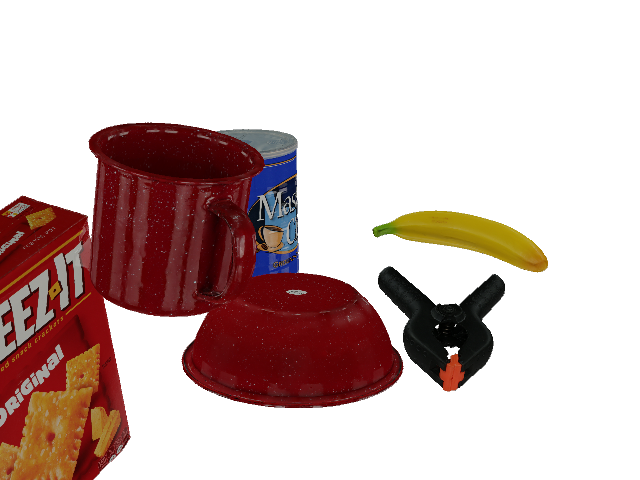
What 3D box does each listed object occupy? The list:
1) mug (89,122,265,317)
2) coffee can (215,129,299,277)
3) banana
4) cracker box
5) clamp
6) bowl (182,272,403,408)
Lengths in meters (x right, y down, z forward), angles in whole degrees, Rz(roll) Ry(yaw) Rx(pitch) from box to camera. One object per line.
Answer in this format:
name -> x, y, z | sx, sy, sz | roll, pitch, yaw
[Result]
mug -> -0.074, -0.007, 0.571 | 0.093, 0.081, 0.117 | -12, 30, -42
coffee can -> -0.071, -0.022, 0.966 | 0.103, 0.140, 0.103 | -1, 18, 0
banana -> 0.158, -0.001, 1.154 | 0.198, 0.037, 0.069 | 10, 38, 29
cracker box -> -0.217, 0.103, 0.744 | 0.072, 0.214, 0.164 | 14, 37, 25
clamp -> 0.123, 0.074, 0.965 | 0.120, 0.039, 0.171 | -5, 33, -4
bowl -> -0.019, 0.063, 0.769 | 0.162, 0.055, 0.162 | 2, 16, -1
